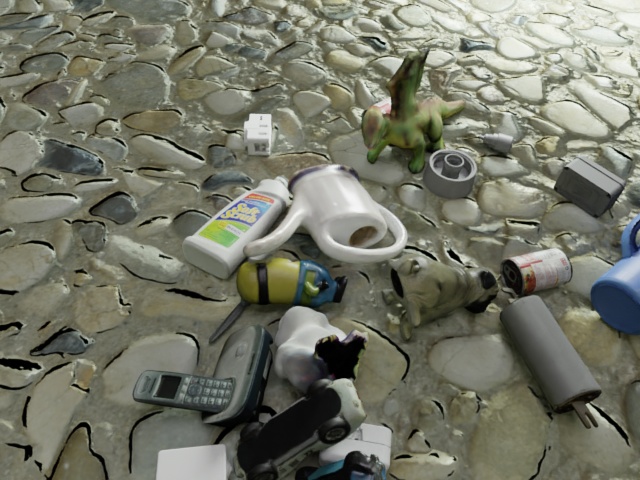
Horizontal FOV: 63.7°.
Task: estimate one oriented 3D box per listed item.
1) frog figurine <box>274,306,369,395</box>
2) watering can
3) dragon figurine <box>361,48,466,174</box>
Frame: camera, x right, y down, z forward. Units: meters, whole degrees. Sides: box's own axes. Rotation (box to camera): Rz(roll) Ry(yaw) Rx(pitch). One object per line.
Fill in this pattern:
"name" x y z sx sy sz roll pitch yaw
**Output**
"frog figurine" -0.017 0.169 0.792 0.139 0.121 0.159 -23 18 -39
"watering can" 0.003 -0.047 0.928 0.348 0.102 0.229 1 44 -32
"dragon figurine" 0.211 -0.289 1.096 0.123 0.237 0.417 30 56 26
